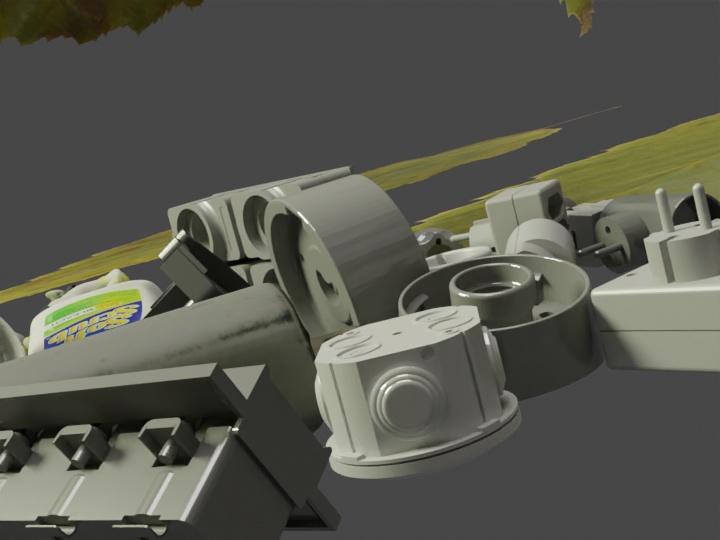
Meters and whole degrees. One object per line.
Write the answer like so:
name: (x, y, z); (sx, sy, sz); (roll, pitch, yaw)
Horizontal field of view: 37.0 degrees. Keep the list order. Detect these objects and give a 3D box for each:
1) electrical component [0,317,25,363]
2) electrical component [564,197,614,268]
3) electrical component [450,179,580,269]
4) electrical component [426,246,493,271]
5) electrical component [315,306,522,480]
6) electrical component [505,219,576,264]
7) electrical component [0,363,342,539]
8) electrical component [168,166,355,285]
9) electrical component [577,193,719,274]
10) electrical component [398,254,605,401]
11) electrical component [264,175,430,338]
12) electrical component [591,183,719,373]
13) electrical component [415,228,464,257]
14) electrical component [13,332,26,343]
electrical component: (-0.273, 0.068, 0.697); (0.099, 0.099, 0.064); (-20, 3, -31)
electrical component: (0.154, -0.027, 0.751); (0.066, 0.048, 0.055); (-21, 18, -38)
electrical component: (0.097, -0.018, 0.712); (0.077, 0.065, 0.047); (-11, 9, 27)
electrical component: (0.057, 0.015, 0.621); (0.055, 0.047, 0.055); (-14, 8, 2)
electrical component: (0.021, 0.049, 0.436); (0.080, 0.051, 0.080); (-14, 8, 2)
electrical component: (0.106, 0.000, 0.635); (0.043, 0.043, 0.081); (-13, 13, 14)
electrical component: (-0.080, 0.075, 0.369); (0.121, 0.078, 0.063); (-9, 39, 34)
electrical component: (-0.073, -0.012, 0.836); (0.060, 0.105, 0.186); (-21, 10, -38)
electrical component: (0.174, -0.021, 0.675); (0.079, 0.043, 0.077); (-18, 9, -19)
electrical component: (0.066, 0.033, 0.512); (0.099, 0.064, 0.099); (-9, 21, 3)
electrical component: (0.000, 0.000, 0.586); (0.060, 0.108, 0.108); (-26, 11, -20)
electrical component: (0.144, 0.001, 0.459); (0.047, 0.075, 0.083); (-21, 10, -37)
electrical component: (0.056, -0.011, 0.826); (0.043, 0.043, 0.062); (-15, 6, -5)
electrical component: (-0.283, 0.077, 0.844); (0.044, 0.044, 0.065); (-15, 13, -3)
